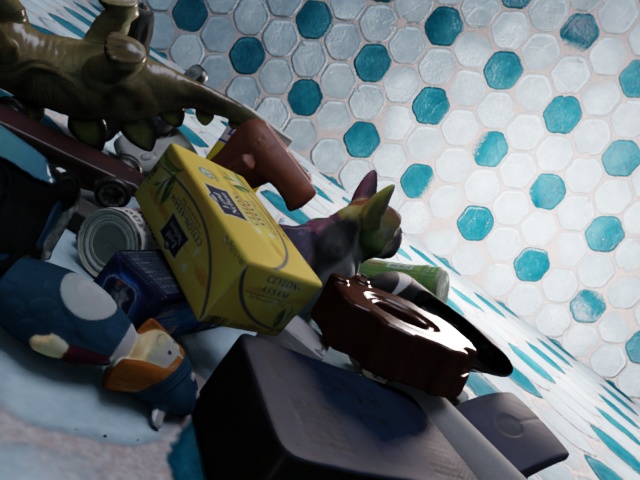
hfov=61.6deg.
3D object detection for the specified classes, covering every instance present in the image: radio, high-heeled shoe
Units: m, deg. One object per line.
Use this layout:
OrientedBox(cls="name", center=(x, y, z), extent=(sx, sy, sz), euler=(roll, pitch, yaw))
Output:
OrientedBox(cls="radio", center=(0.017, 0.164, 0.425), extent=(0.229, 0.073, 0.131), euler=(30, 12, -37))
OrientedBox(cls="high-heeled shoe", center=(0.157, 0.121, 0.704), extent=(0.145, 0.086, 0.248), euler=(32, 2, 41))

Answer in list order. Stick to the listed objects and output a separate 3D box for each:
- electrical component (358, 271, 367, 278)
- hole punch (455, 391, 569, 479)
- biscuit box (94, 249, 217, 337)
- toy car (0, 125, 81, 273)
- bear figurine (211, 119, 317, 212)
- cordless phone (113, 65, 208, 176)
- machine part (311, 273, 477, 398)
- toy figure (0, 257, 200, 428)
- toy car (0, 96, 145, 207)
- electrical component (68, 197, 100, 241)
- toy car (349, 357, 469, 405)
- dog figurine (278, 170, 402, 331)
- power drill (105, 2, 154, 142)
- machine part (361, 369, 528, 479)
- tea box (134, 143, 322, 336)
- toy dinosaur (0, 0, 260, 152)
OrientedBox(cls="electrical component", center=(0.039, 0.088, 0.794), extent=(0.048, 0.075, 0.119), euler=(37, 14, 1))
OrientedBox(cls="hole punch", center=(0.220, 0.247, 0.655), extent=(0.115, 0.092, 0.142), euler=(22, 21, -39))
OrientedBox(cls="biscuit box", center=(-0.122, 0.047, 0.506), extent=(0.063, 0.059, 0.202), euler=(42, 12, 16))
OrientedBox(cls="toy car", center=(-0.259, -0.043, 0.375), extent=(0.103, 0.109, 0.161), euler=(23, -5, 29))
OrientedBox(cls="bear figurine", center=(-0.117, -0.054, 0.664), extent=(0.132, 0.196, 0.120), euler=(50, 4, -14))
OrientedBox(cls="cordless phone", center=(-0.209, -0.162, 0.784), extent=(0.088, 0.184, 0.147), euler=(32, 11, -44))
OrientedBox(cls="machine part", center=(0.078, 0.096, 0.571), extent=(0.179, 0.056, 0.179), euler=(25, 7, -4))
OrientedBox(cls="toy figure", center=(-0.144, 0.071, 0.366), extent=(0.154, 0.058, 0.064), euler=(35, 50, -15))
OrientedBox(cls="toy car", center=(-0.288, -0.092, 0.596), extent=(0.202, 0.053, 0.089), euler=(27, 19, -22))
OrientedBox(cls="electrical component", center=(-0.238, -0.022, 0.543), extent=(0.063, 0.021, 0.094), euler=(34, 12, -10))
OrientedBox(cls="toy car", center=(0.116, 0.176, 0.699), extent=(0.201, 0.056, 0.074), euler=(29, 13, -34))
OrientedBox(cls="dog figurine", center=(-0.001, -0.002, 0.669), extent=(0.191, 0.219, 0.109), euler=(33, 8, -21))
OrientedBox(cls="power drill", center=(-0.338, -0.244, 0.715), extent=(0.207, 0.232, 0.086), euler=(12, 49, -19))
OrientedBox(cls="machine part", center=(0.127, 0.213, 0.536), extent=(0.243, 0.079, 0.079), euler=(44, 13, 31))
OrientedBox(cls="tea box", center=(-0.085, -0.002, 0.478), extent=(0.098, 0.068, 0.170), euler=(23, 23, -52))
OrientedBox(cls="toy dinosaur", center=(-0.255, -0.192, 0.637), extent=(0.471, 0.198, 0.105), euler=(13, 61, -16))
